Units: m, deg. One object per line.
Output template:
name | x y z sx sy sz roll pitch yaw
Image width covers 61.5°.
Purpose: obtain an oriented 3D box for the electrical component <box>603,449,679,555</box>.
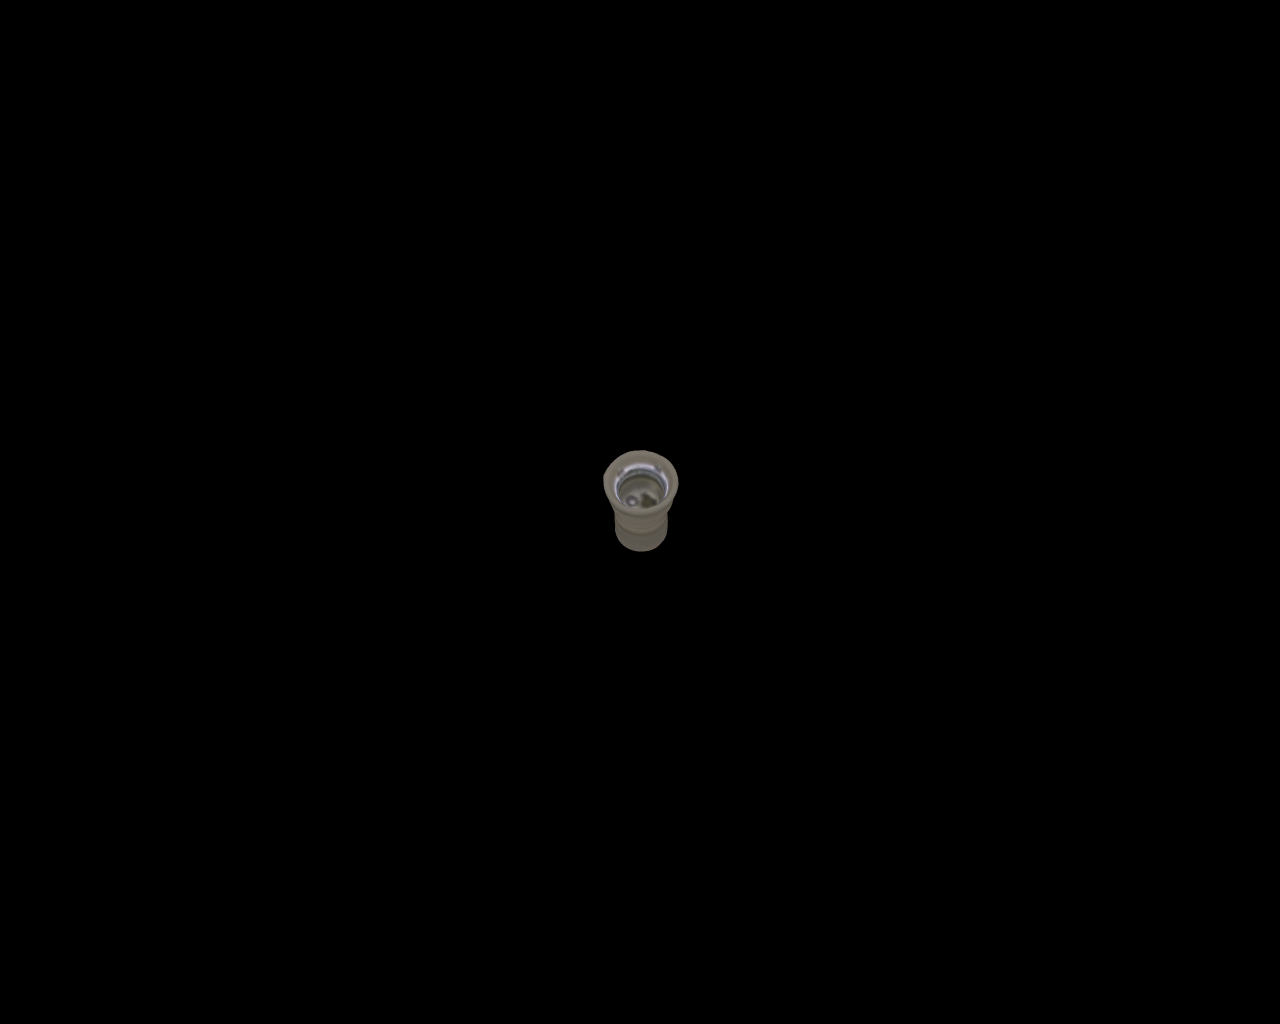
electrical component | 0.001 -0.003 0.650 0.044 0.044 0.065 0 -30 0
